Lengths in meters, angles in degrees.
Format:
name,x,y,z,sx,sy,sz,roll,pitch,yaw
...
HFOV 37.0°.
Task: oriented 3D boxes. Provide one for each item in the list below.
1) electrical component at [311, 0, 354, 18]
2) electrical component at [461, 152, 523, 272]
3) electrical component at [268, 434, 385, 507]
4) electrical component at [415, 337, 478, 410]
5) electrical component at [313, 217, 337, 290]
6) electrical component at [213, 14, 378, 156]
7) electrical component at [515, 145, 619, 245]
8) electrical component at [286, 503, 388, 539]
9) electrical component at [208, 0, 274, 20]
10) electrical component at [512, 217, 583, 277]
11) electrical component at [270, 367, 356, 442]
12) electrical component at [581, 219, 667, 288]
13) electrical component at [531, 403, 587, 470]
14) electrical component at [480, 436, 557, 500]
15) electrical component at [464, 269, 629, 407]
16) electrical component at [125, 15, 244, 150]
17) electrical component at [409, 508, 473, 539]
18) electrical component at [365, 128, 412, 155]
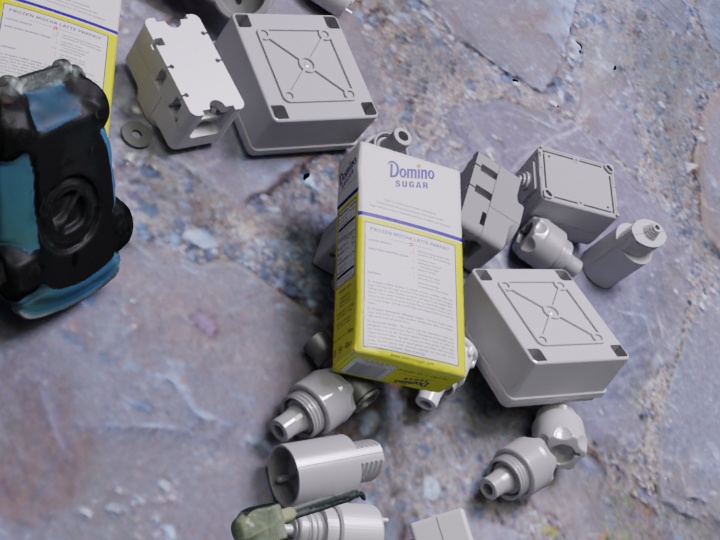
name,x,y,z,sx,sy,sz,roll,pitch,yaw
electrical component,-0.036,-0.267,0.993,0.078,0.040,0.040,30,50,-14
electrical component,0.105,-0.049,0.946,0.056,0.050,0.089,31,50,-14
electrical component,-0.019,0.138,0.755,0.081,0.043,0.043,-4,65,-35
electrical component,0.062,0.080,0.844,0.048,0.048,0.062,34,56,-11
electrical component,0.000,0.000,0.849,0.066,0.047,0.076,30,51,-15
electrical component,-0.056,-0.156,0.902,0.109,0.056,0.108,-9,68,-36
electrical component,0.184,-0.069,1.007,0.096,0.061,0.061,13,56,-17
electrical component,-0.020,0.178,0.732,0.078,0.040,0.040,10,58,-28
electrical component,-0.137,-0.259,0.915,0.138,0.052,0.073,27,13,-10
electrical component,0.173,-0.017,0.976,0.062,0.043,0.043,34,49,-13
electrical component,-0.036,0.100,0.768,0.062,0.043,0.043,-31,82,-39
electrical component,0.249,-0.020,1.002,0.043,0.081,0.043,16,55,-25
electrical component,0.162,0.130,0.881,0.043,0.043,0.062,29,30,-15
electrical component,0.120,0.158,0.834,0.062,0.043,0.043,-21,76,-38
electrical component,0.145,0.053,0.885,0.109,0.056,0.108,0,43,-33
electrical component,-0.139,-0.145,0.840,0.050,0.056,0.089,-17,73,-39
electrical component,0.044,0.203,0.743,0.076,0.083,0.047,-18,68,1
electrical component,0.021,-0.097,0.912,0.048,0.062,0.048,16,55,-25
